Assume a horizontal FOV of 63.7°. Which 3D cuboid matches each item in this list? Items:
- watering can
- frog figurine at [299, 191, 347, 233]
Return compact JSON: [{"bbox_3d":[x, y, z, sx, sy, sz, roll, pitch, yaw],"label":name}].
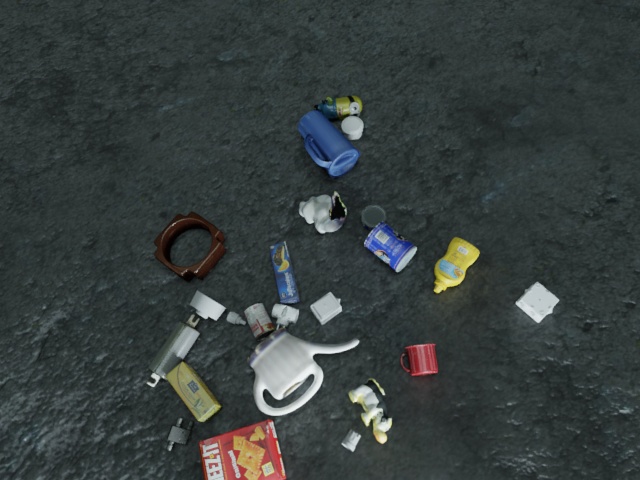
[{"bbox_3d":[-0.070,0.355,1.545,0.350,0.102,0.227,-40,69,-12],"label":"watering can"},{"bbox_3d":[0.005,-0.089,1.759,0.158,0.122,0.139,-13,70,39],"label":"frog figurine"}]
